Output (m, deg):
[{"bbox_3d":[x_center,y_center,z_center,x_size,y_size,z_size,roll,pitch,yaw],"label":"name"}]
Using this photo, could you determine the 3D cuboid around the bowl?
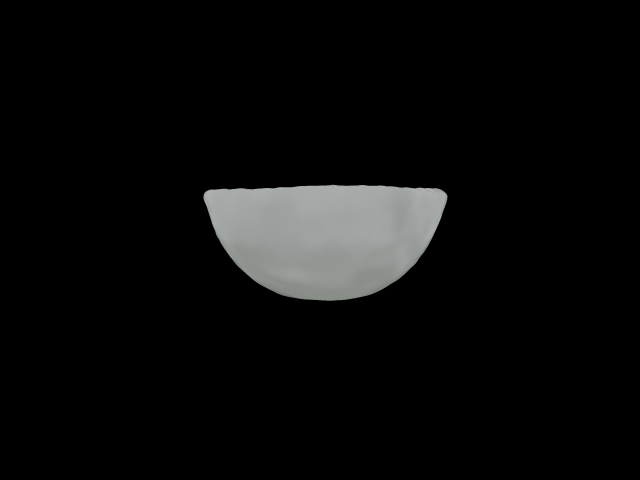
[{"bbox_3d":[0.004,0.001,0.400,0.167,0.075,0.167,0,3,0],"label":"bowl"}]
